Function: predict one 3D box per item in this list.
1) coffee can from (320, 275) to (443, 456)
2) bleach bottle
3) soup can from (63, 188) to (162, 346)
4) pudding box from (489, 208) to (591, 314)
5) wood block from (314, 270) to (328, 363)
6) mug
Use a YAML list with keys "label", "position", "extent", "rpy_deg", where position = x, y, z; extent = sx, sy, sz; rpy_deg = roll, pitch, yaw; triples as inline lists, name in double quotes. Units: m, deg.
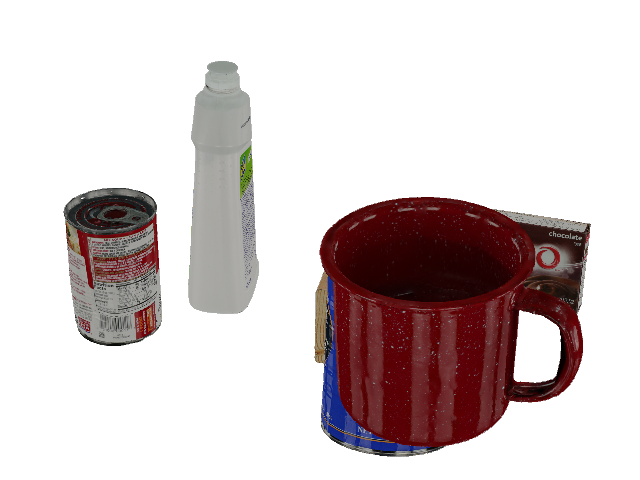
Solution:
- label: "coffee can"
  position: [0.053, 0.073, 0.789]
  extent: [0.103, 0.140, 0.103]
  rpy_deg: [2, 14, -1]
- label: "bleach bottle"
  position: [-0.094, -0.055, 1.033]
  extent: [0.068, 0.251, 0.102]
  rpy_deg: [5, 33, 2]
- label: "soup can"
  position: [-0.155, 0.020, 0.809]
  extent: [0.068, 0.102, 0.068]
  rpy_deg: [1, 29, -1]
- label: "pudding box"
  position: [0.215, 0.020, 1.093]
  extent: [0.114, 0.090, 0.039]
  rpy_deg: [8, 23, 17]
- label: "wood block"
  position: [0.054, 0.056, 1.211]
  extent: [0.091, 0.090, 0.206]
  rpy_deg: [4, 22, 8]
- label: "mug"
  position: [0.058, 0.040, 0.476]
  extent: [0.117, 0.081, 0.093]
  rpy_deg: [11, 33, 21]
